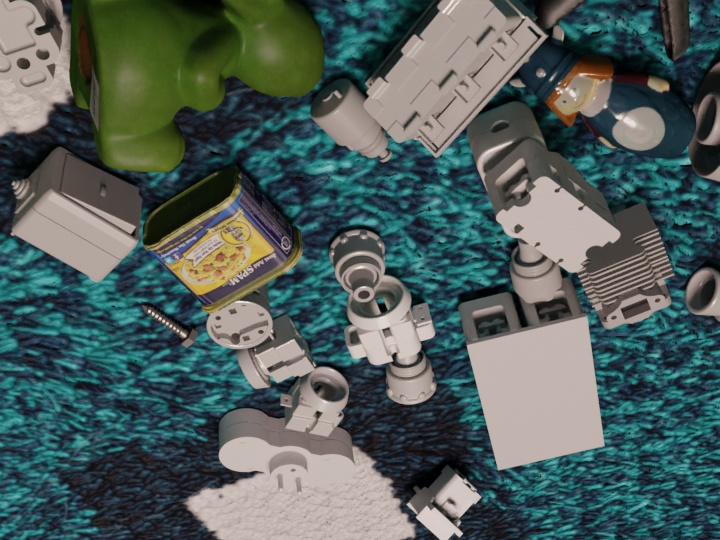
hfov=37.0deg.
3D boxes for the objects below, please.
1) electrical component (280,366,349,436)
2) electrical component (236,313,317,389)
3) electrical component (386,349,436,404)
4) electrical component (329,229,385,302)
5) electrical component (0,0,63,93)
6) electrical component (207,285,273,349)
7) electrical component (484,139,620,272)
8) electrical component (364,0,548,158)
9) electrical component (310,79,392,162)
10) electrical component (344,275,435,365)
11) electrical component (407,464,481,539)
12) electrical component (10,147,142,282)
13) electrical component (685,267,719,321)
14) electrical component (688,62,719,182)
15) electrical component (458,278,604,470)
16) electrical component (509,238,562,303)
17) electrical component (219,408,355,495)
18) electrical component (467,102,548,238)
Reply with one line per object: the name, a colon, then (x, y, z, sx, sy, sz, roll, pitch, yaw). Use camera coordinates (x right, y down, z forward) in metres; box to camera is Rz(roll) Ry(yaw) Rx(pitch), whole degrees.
electrical component: (-0.040, 0.123, 1.012, 0.066, 0.048, 0.055, 15, 135, -20)
electrical component: (-0.078, 0.076, 0.966, 0.055, 0.048, 0.066, -26, 130, 5)
electrical component: (0.045, 0.090, 0.997, 0.048, 0.048, 0.062, -9, 125, 0)
electrical component: (0.000, 0.000, 0.898, 0.048, 0.062, 0.048, -4, 131, -5)
electrical component: (-0.231, -0.168, 0.723, 0.058, 0.057, 0.078, -17, 131, 6)
electrical component: (-0.104, 0.032, 0.922, 0.055, 0.047, 0.055, -4, 131, -5)
electrical component: (0.141, -0.050, 0.798, 0.089, 0.055, 0.050, 32, 120, -30)
electrical component: (0.062, -0.149, 0.769, 0.078, 0.063, 0.121, 47, 119, 8)
electrical component: (-0.003, -0.110, 0.816, 0.040, 0.040, 0.078, -33, 127, 20)
electrical component: (0.021, 0.042, 0.942, 0.078, 0.058, 0.057, -16, 134, 6)
electrical component: (0.088, 0.239, 1.113, 0.042, 0.081, 0.063, 43, 87, -11)
electrical component: (-0.219, -0.048, 0.826, 0.096, 0.061, 0.061, 34, 119, -31)
electrical component: (0.332, 0.025, 0.979, 0.055, 0.045, 0.045, 17, 127, -21)
electrical component: (0.295, -0.112, 0.820, 0.064, 0.099, 0.099, 7, 130, -6)
electrical component: (0.161, 0.097, 1.006, 0.105, 0.060, 0.186, -14, 132, 5)
electrical component: (0.150, -0.005, 0.928, 0.043, 0.043, 0.062, -15, 130, 5)
electrical component: (-0.070, 0.186, 1.044, 0.138, 0.073, 0.052, 15, 127, -20)
electrical component: (0.123, -0.081, 0.847, 0.054, 0.059, 0.095, -21, 130, 10)
